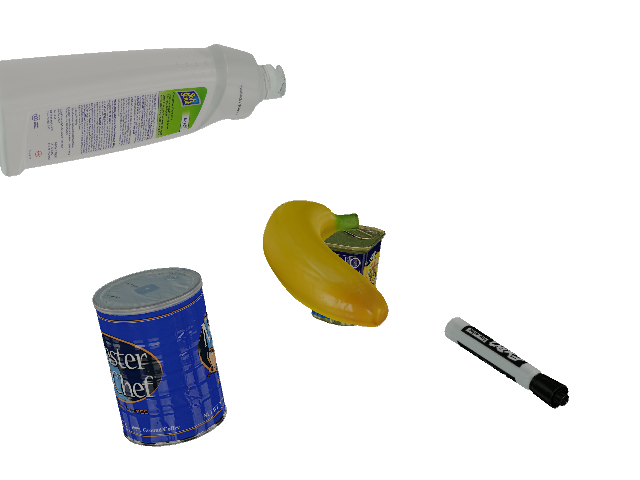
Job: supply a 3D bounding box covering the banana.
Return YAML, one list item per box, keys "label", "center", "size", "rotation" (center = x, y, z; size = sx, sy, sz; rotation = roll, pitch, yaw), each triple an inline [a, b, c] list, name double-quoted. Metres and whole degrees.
- label: "banana"
  center: [-0.002, 0.006, 0.673]
  size: [0.069, 0.037, 0.198]
  rotation: [-2, 19, -2]

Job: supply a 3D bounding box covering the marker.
- label: "marker"
  center: [0.140, 0.092, 0.807]
  size: [0.020, 0.020, 0.121]
  rotation: [0, 22, -38]

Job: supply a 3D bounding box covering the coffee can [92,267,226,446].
- label: "coffee can"
  center: [-0.151, 0.109, 1.014]
  size: [0.103, 0.140, 0.103]
  rotation: [-8, 18, 2]

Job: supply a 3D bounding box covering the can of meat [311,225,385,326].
- label: "can of meat"
  center: [0.027, 0.034, 1.101]
  size: [0.057, 0.084, 0.102]
  rotation: [9, 14, 13]

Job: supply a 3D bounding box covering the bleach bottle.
- label: "bleach bottle"
  center: [-0.154, -0.120, 0.927]
  size: [0.250, 0.068, 0.103]
  rotation: [-9, -31, -19]
